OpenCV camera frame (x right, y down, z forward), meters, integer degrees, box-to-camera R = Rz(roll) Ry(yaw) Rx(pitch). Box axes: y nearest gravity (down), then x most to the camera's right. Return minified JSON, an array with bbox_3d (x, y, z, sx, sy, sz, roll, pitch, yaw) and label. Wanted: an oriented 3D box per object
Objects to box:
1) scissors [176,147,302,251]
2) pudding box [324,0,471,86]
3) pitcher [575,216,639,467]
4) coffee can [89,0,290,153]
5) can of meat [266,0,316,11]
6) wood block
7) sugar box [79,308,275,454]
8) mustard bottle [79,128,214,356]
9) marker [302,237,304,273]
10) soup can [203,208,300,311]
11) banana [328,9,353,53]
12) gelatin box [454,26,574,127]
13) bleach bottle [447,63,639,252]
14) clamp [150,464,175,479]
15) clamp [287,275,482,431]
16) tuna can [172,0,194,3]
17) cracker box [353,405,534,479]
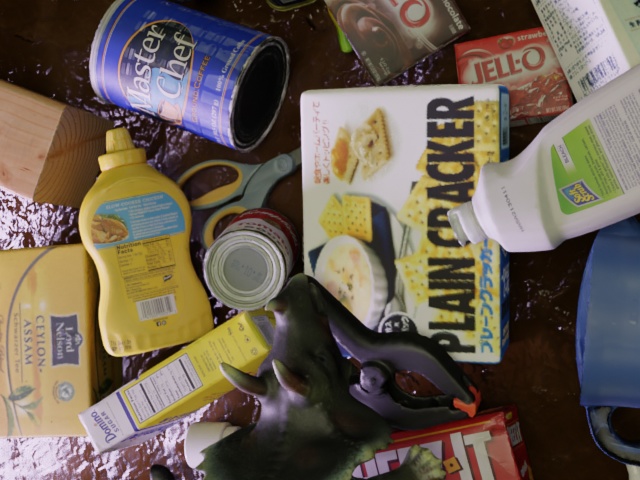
[{"bbox_3d":[-0.034,-0.045,0.932,0.202,0.016,0.096,-11,85,17],"label":"scissors"},{"bbox_3d":[0.057,-0.197,0.875,0.090,0.039,0.113,-31,97,13],"label":"pudding box"},{"bbox_3d":[0.307,0.077,0.761,0.243,0.149,0.145,5,46,15],"label":"pitcher"},{"bbox_3d":[-0.111,-0.145,0.916,0.140,0.102,0.103,21,93,18],"label":"coffee can"},{"bbox_3d":[-0.040,-0.257,0.910,0.057,0.083,0.102,-12,84,16],"label":"can of meat"},{"bbox_3d":[-0.310,-0.107,0.985,0.206,0.090,0.090,21,93,18],"label":"wood block"},{"bbox_3d":[-0.107,0.119,0.905,0.176,0.093,0.048,-35,77,14],"label":"sugar box"},{"bbox_3d":[-0.157,-0.002,0.923,0.096,0.058,0.191,-12,93,-14],"label":"mustard bottle"},{"bbox_3d":[-0.006,0.001,0.911,0.020,0.020,0.121,2,94,18],"label":"marker"},{"bbox_3d":[-0.055,0.015,0.881,0.068,0.102,0.068,1,101,4],"label":"soup can"},{"bbox_3d":[0.071,-0.249,0.902,0.198,0.037,0.069,-43,96,13],"label":"banana"},{"bbox_3d":[0.157,-0.130,0.867,0.089,0.030,0.073,-8,84,17],"label":"gelatin box"},{"bbox_3d":[0.205,-0.067,0.746,0.251,0.068,0.102,-25,78,18],"label":"bleach bottle"},{"bbox_3d":[-0.120,0.311,0.927,0.210,0.036,0.164,35,96,14],"label":"clamp"},{"bbox_3d":[0.040,0.091,0.821,0.171,0.039,0.120,7,116,14],"label":"clamp"},{"bbox_3d":[-0.119,-0.252,0.934,0.034,0.086,0.086,-9,84,19],"label":"tuna can"},{"bbox_3d":[0.097,0.253,0.843,0.164,0.072,0.214,-15,81,16],"label":"cracker box"}]
